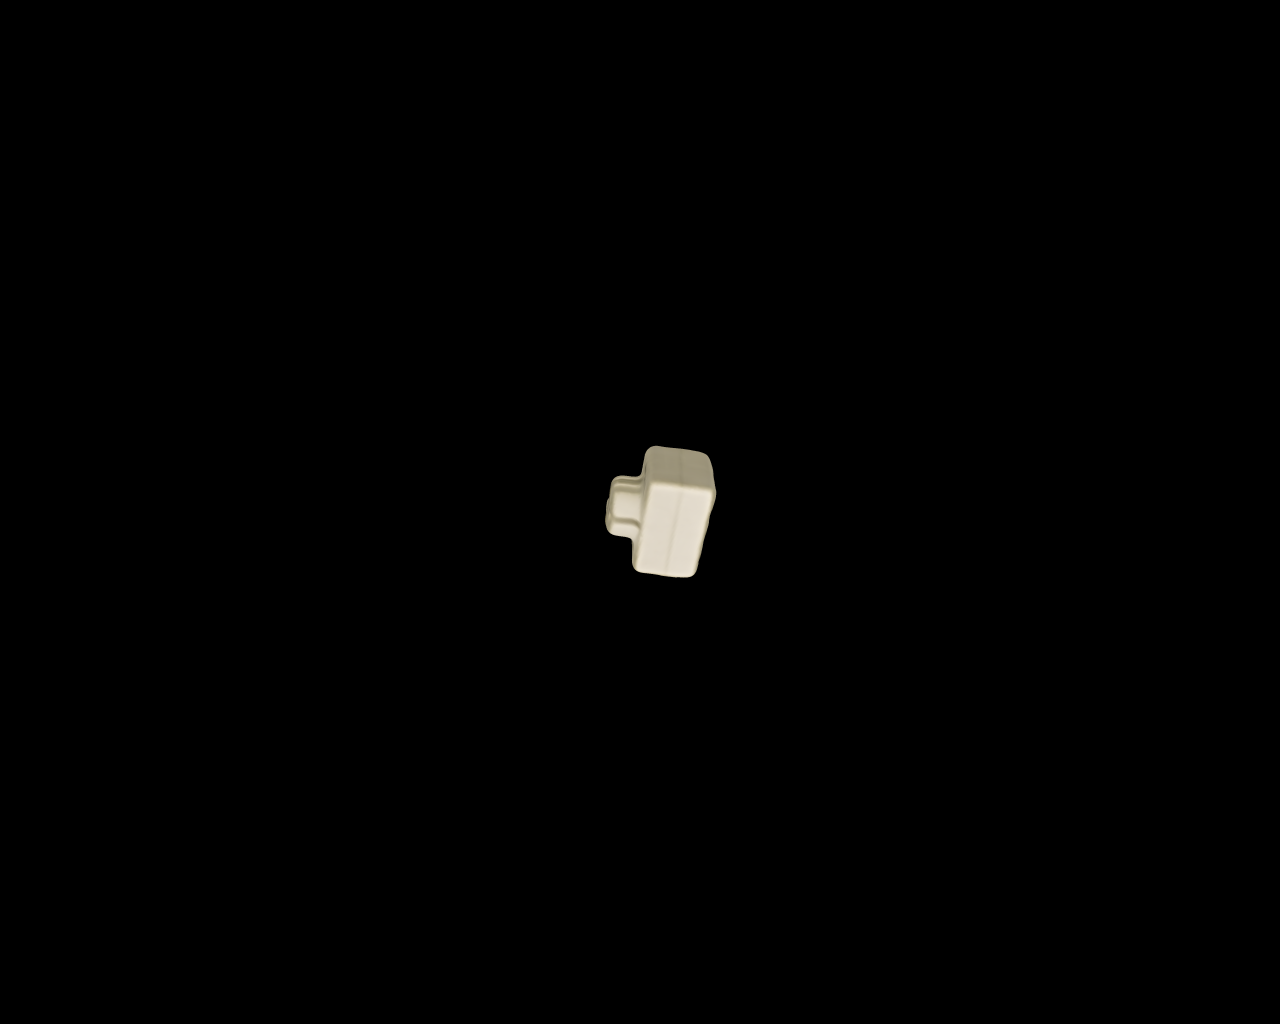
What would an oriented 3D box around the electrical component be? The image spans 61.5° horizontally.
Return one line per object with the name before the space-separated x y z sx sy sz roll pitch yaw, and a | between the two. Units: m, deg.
electrical component | 0.001 -0.003 0.650 0.077 0.065 0.047 7 32 -5
